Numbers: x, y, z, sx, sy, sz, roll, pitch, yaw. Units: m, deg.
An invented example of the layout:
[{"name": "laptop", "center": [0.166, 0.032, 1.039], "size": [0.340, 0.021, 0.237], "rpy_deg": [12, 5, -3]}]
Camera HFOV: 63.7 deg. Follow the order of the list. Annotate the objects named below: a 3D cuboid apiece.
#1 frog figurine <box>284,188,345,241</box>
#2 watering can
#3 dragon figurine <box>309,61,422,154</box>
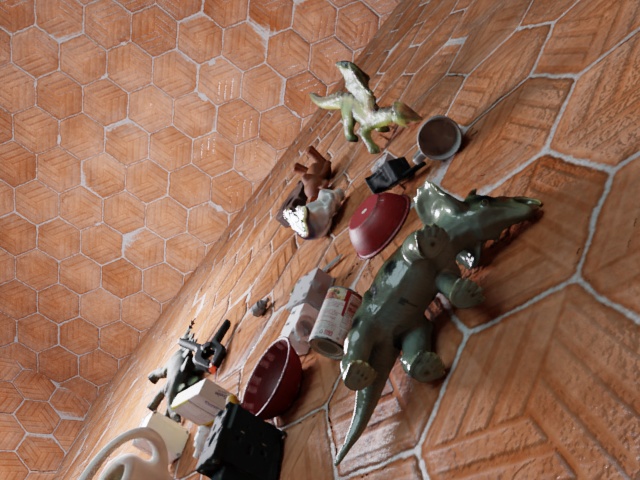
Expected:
[{"name": "frog figurine", "center": [0.004, -0.069, 1.378], "size": [0.161, 0.124, 0.135], "rpy_deg": [-21, -14, -32]}, {"name": "watering can", "center": [-0.379, 0.528, 0.940], "size": [0.103, 0.221, 0.354], "rpy_deg": [-8, 46, 46]}, {"name": "dragon figurine", "center": [0.096, -0.382, 1.381], "size": [0.124, 0.415, 0.237], "rpy_deg": [-43, -29, -20]}]
